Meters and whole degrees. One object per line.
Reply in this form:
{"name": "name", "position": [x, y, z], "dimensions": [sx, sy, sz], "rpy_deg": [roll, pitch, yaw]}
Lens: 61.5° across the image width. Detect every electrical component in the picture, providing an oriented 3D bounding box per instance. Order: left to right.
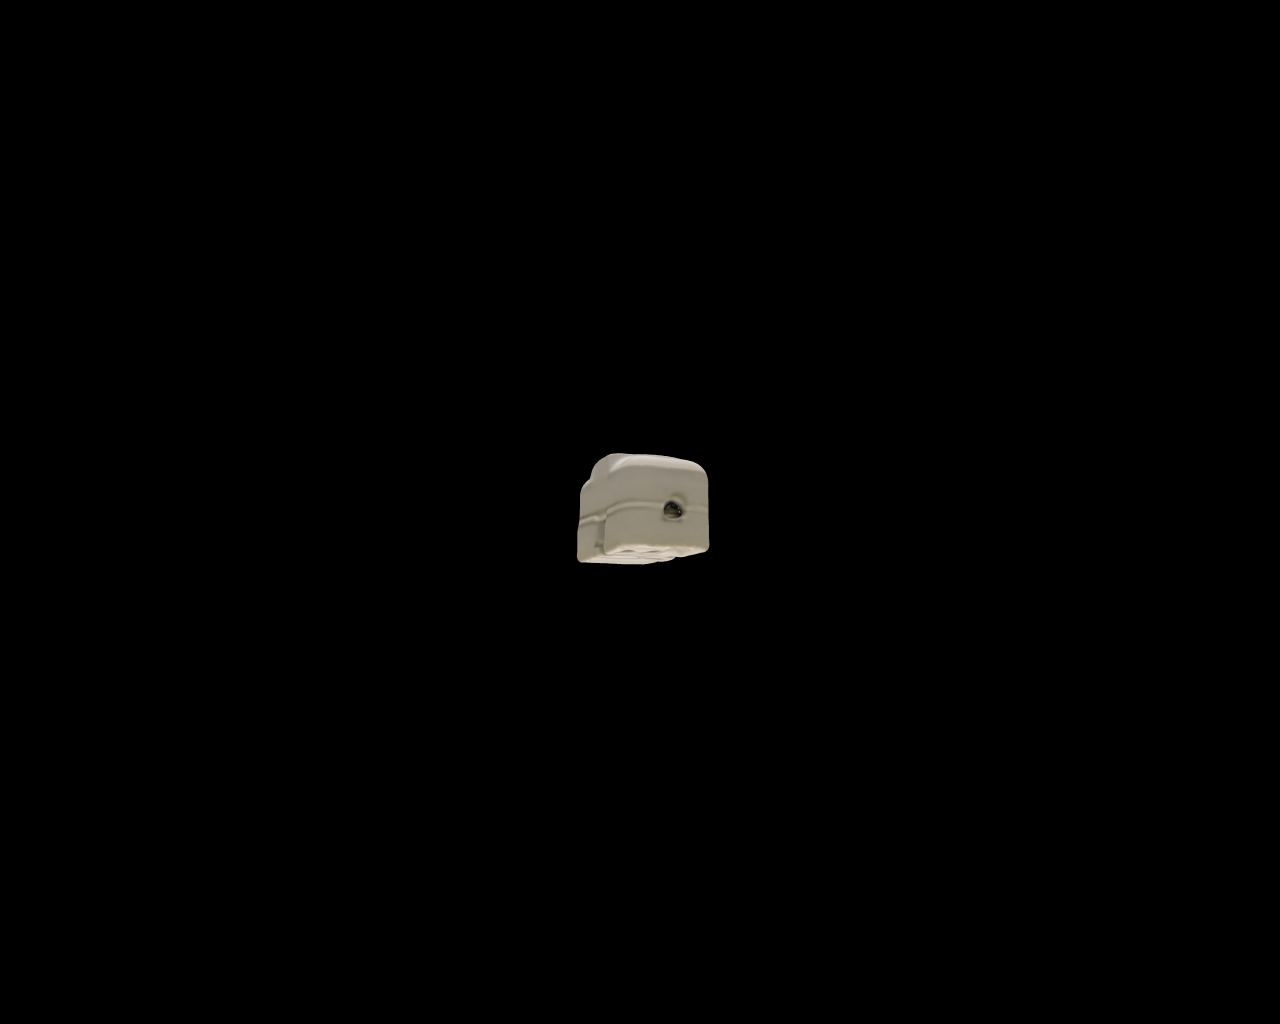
{"name": "electrical component", "position": [0.001, -0.003, 0.650], "dimensions": [0.054, 0.059, 0.095], "rpy_deg": [4, -10, -23]}
